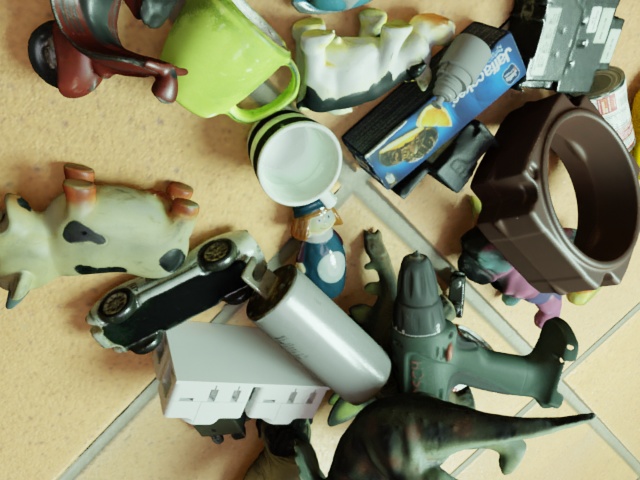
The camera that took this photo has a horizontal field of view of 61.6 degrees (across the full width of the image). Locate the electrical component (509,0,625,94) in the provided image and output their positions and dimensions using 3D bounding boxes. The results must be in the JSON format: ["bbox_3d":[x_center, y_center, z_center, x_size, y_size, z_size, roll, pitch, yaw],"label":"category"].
[{"bbox_3d":[0.278,-0.229,0.614,0.134,0.058,0.114,-5,123,-23],"label":"electrical component"}]

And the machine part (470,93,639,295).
[{"bbox_3d":[0.288,-0.054,0.634,0.201,0.087,0.201,43,65,-18],"label":"machine part"}]

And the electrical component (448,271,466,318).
[{"bbox_3d":[0.193,0.075,0.757,0.021,0.094,0.063,5,92,18],"label":"electrical component"}]

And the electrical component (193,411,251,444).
[{"bbox_3d":[-0.128,0.227,0.712,0.078,0.045,0.102,-15,127,19],"label":"electrical component"}]

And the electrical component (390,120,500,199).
[{"bbox_3d":[0.139,-0.089,0.622,0.047,0.075,0.119,34,97,-35],"label":"electrical component"}]

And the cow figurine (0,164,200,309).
[{"bbox_3d":[-0.222,-0.001,0.507,0.195,0.086,0.127,6,110,-28],"label":"cow figurine"}]

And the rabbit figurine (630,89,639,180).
[{"bbox_3d":[0.479,-0.148,0.740,0.162,0.122,0.173,-35,114,10],"label":"rabbit figurine"}]

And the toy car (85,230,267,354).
[{"bbox_3d":[-0.154,0.058,0.590,0.202,0.056,0.073,-27,133,-6],"label":"toy car"}]

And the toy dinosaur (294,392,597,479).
[{"bbox_3d":[0.084,0.246,0.600,0.192,0.131,0.404,36,116,3],"label":"toy dinosaur"}]

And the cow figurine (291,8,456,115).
[{"bbox_3d":[0.056,-0.175,0.537,0.167,0.068,0.098,-12,128,-15],"label":"cow figurine"}]

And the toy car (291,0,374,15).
[{"bbox_3d":[0.024,-0.269,0.446,0.109,0.103,0.161,-16,126,-17],"label":"toy car"}]

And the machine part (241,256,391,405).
[{"bbox_3d":[0.001,0.108,0.603,0.079,0.079,0.243,-43,114,4],"label":"machine part"}]

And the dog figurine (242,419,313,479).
[{"bbox_3d":[-0.075,0.324,0.779,0.172,0.121,0.190,-15,97,12],"label":"dog figurine"}]

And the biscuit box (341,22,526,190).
[{"bbox_3d":[0.124,-0.148,0.588,0.202,0.063,0.059,-41,129,3],"label":"biscuit box"}]

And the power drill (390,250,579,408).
[{"bbox_3d":[0.184,0.126,0.629,0.207,0.086,0.231,2,110,-7],"label":"power drill"}]

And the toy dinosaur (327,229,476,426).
[{"bbox_3d":[0.104,0.206,0.748,0.199,0.105,0.470,-15,109,2],"label":"toy dinosaur"}]

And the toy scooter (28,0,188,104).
[{"bbox_3d":[-0.145,-0.178,0.405,0.183,0.135,0.075,-62,163,21],"label":"toy scooter"}]

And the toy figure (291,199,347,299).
[{"bbox_3d":[-0.001,-0.003,0.624,0.064,0.058,0.154,-47,138,-44],"label":"toy figure"}]

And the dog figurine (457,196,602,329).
[{"bbox_3d":[0.286,0.012,0.735,0.191,0.109,0.219,-39,124,2],"label":"dog figurine"}]
